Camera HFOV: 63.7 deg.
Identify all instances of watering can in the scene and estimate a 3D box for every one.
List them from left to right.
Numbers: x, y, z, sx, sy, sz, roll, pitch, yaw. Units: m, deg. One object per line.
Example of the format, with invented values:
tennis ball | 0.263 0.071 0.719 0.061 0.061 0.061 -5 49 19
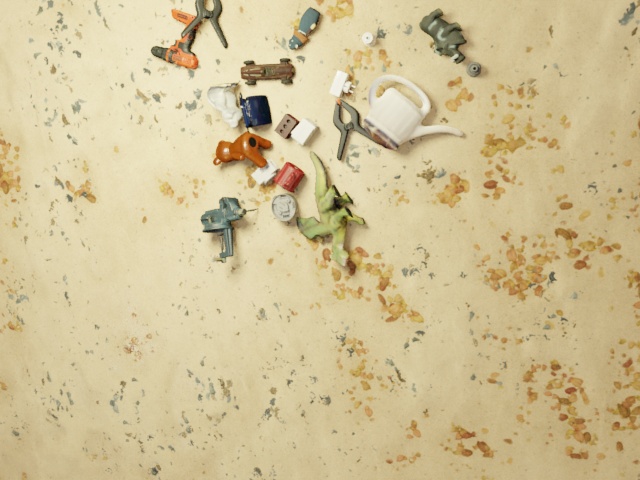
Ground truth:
watering can | 0.291 -0.393 1.725 0.347 0.105 0.223 39 100 -5

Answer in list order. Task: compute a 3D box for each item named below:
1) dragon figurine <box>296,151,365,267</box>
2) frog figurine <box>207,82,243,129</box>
dragon figurine | 0.006 -0.094 1.870 0.240 0.123 0.412 -35 84 26
frog figurine | -0.336 -0.477 1.841 0.123 0.139 0.157 -5 108 -1
